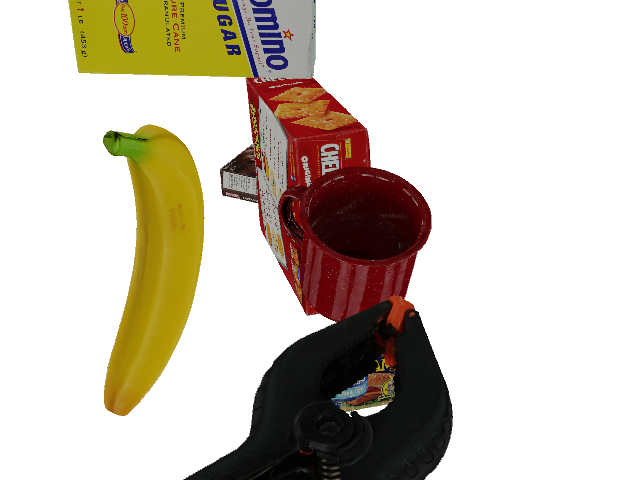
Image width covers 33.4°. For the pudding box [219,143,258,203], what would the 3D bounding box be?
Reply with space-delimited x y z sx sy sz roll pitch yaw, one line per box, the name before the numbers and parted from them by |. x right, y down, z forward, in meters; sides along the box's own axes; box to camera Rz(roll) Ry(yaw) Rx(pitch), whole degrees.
pudding box | -0.056 -0.082 1.282 0.090 0.039 0.113 12 32 20

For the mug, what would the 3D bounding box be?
mug | 0.018 0.002 0.773 0.117 0.081 0.093 29 53 17

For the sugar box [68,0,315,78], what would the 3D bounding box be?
sugar box | -0.092 -0.168 0.778 0.176 0.093 0.048 3 35 5

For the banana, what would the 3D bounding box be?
banana | -0.094 0.010 0.586 0.037 0.198 0.069 34 45 31

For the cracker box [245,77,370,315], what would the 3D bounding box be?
cracker box | -0.011 -0.052 0.986 0.072 0.164 0.214 -9 24 -11

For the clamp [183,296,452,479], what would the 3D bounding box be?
clamp | 0.010 0.089 0.402 0.120 0.039 0.171 27 50 20

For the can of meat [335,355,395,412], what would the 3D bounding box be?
can of meat | 0.056 0.173 1.408 0.102 0.084 0.057 -6 26 -23

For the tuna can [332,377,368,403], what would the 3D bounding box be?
tuna can | 0.012 0.152 1.201 0.086 0.034 0.086 1 13 0
